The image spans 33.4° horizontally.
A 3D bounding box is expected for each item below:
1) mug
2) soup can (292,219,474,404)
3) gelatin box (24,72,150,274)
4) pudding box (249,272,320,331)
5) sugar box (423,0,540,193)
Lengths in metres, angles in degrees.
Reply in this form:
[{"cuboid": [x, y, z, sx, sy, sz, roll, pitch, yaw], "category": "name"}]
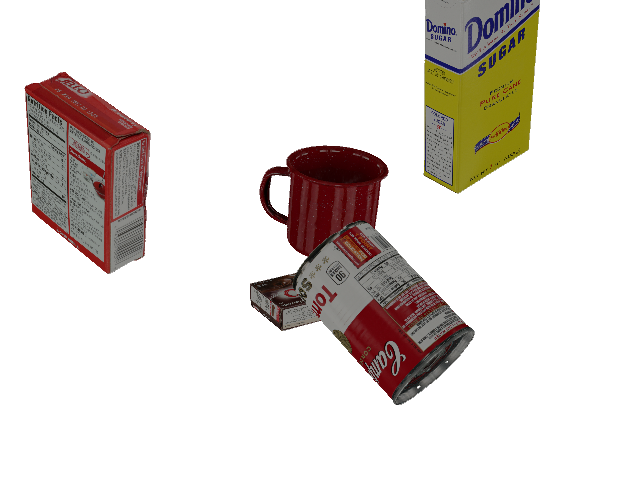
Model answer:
[{"cuboid": [0.000, -0.035, 0.985, 0.117, 0.081, 0.093, 9, 27, 8], "category": "mug"}, {"cuboid": [0.039, 0.045, 0.682, 0.102, 0.069, 0.068, 47, 19, 18], "category": "soup can"}, {"cuboid": [-0.129, -0.037, 0.590, 0.073, 0.089, 0.030, 34, 44, 28], "category": "gelatin box"}, {"cuboid": [-0.026, 0.078, 1.442, 0.113, 0.039, 0.090, -15, 26, -28], "category": "pudding box"}, {"cuboid": [0.127, -0.133, 0.839, 0.093, 0.176, 0.048, -32, 49, -29], "category": "sugar box"}]
